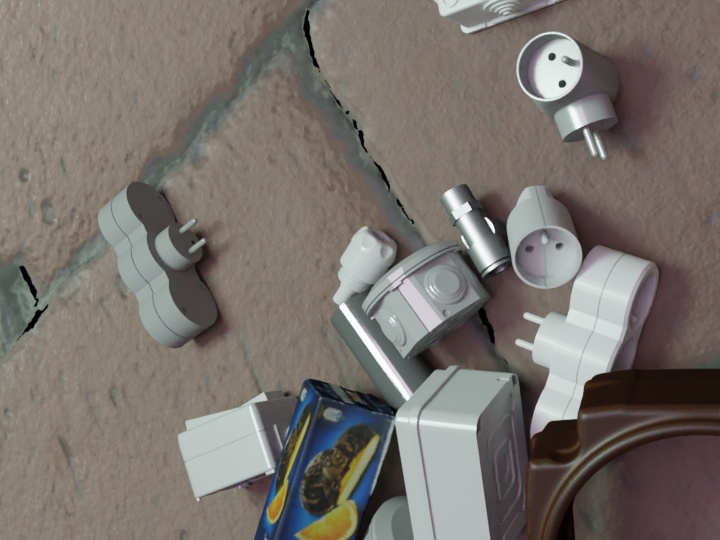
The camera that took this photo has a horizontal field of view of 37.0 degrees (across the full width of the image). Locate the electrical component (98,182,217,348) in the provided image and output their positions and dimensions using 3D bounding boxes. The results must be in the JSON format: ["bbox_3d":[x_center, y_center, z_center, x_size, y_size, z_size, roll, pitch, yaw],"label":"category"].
[{"bbox_3d":[-0.154,-0.013,0.874,0.074,0.052,0.138,-35,73,26],"label":"electrical component"}]

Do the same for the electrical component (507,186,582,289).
[{"bbox_3d":[0.118,-0.025,0.704,0.043,0.081,0.043,1,115,3],"label":"electrical component"}]

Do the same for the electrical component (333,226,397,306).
[{"bbox_3d":[0.000,0.000,0.795,0.035,0.035,0.061,42,112,24],"label":"electrical component"}]

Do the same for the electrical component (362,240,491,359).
[{"bbox_3d":[0.046,0.020,0.742,0.080,0.080,0.051,-41,76,24],"label":"electrical component"}]

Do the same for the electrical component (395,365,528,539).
[{"bbox_3d":[0.070,0.128,0.711,0.057,0.078,0.113,2,113,29],"label":"electrical component"}]

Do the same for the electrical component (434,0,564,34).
[{"bbox_3d":[0.093,-0.220,0.732,0.100,0.048,0.099,-14,82,29],"label":"electrical component"}]

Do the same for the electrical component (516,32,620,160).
[{"bbox_3d":[0.140,-0.107,0.687,0.043,0.077,0.079,-24,78,28],"label":"electrical component"}]

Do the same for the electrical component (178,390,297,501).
[{"bbox_3d":[-0.083,0.130,0.827,0.096,0.062,0.061,-25,77,28],"label":"electrical component"}]

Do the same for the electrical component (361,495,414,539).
[{"bbox_3d":[0.036,0.201,0.746,0.080,0.080,0.051,47,125,22],"label":"electrical component"}]

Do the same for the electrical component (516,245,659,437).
[{"bbox_3d":[0.137,0.050,0.703,0.074,0.052,0.138,21,100,29],"label":"electrical component"}]
